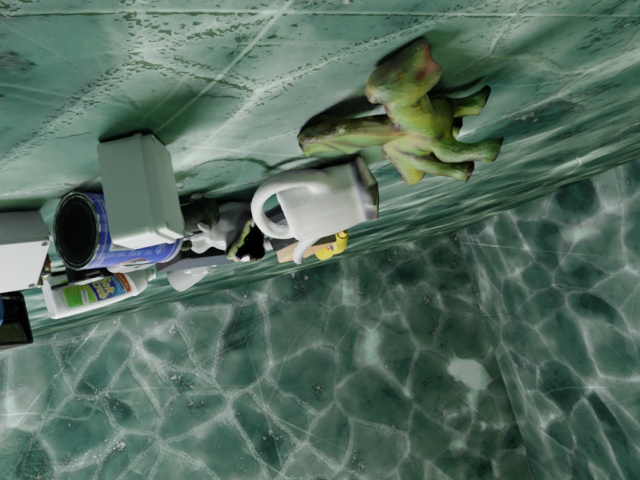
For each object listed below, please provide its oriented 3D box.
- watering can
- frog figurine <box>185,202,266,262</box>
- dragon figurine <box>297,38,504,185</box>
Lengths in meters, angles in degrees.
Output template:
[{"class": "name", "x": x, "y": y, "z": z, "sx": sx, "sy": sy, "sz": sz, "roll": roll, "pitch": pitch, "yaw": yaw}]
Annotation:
[{"class": "watering can", "x": 0.003, "y": -0.048, "z": 0.948, "sx": 0.224, "sy": 0.106, "sz": 0.342, "roll": -17, "pitch": 157, "yaw": 4}, {"class": "frog figurine", "x": -0.188, "y": -0.026, "z": 0.963, "sx": 0.160, "sy": 0.120, "sz": 0.139, "roll": 21, "pitch": -155, "yaw": 24}, {"class": "dragon figurine", "x": 0.089, "y": -0.139, "z": 0.702, "sx": 0.243, "sy": 0.123, "sz": 0.405, "roll": 4, "pitch": 167, "yaw": -10}]
